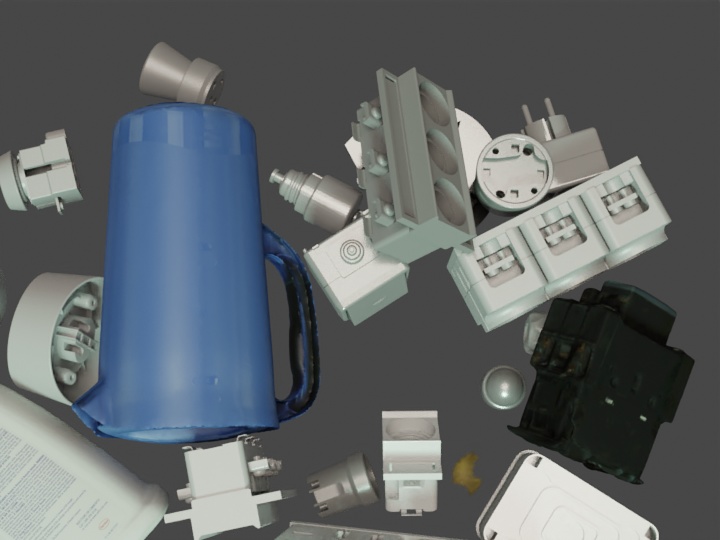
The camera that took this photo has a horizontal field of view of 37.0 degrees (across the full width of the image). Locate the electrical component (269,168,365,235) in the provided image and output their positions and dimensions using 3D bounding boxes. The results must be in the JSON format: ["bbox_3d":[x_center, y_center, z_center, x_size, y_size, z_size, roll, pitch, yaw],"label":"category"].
[{"bbox_3d":[-0.034,-0.057,0.844,0.078,0.040,0.040,28,83,5],"label":"electrical component"}]

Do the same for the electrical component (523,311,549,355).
[{"bbox_3d":[0.158,0.052,0.827,0.061,0.035,0.035,7,82,-2],"label":"electrical component"}]

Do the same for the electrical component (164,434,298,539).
[{"bbox_3d":[-0.092,0.155,0.773,0.079,0.121,0.063,-12,79,-1],"label":"electrical component"}]

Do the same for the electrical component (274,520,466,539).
[{"bbox_3d":[0.028,0.246,0.756,0.186,0.060,0.105,2,94,16],"label":"electrical component"}]

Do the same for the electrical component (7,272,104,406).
[{"bbox_3d":[-0.217,0.051,0.806,0.064,0.099,0.099,11,82,9],"label":"electrical component"}]

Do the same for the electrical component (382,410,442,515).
[{"bbox_3d":[0.038,0.143,0.798,0.042,0.081,0.063,-1,111,2],"label":"electrical component"}]

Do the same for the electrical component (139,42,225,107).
[{"bbox_3d":[-0.141,-0.151,0.857,0.055,0.045,0.045,24,83,4],"label":"electrical component"}]

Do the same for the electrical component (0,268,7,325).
[{"bbox_3d":[-0.326,0.020,0.828,0.108,0.060,0.108,0,82,1],"label":"electrical component"}]

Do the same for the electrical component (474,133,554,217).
[{"bbox_3d":[0.111,-0.067,0.789,0.055,0.047,0.055,0,82,1],"label":"electrical component"}]

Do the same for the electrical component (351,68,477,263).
[{"bbox_3d":[0.036,-0.072,0.764,0.063,0.079,0.121,-27,57,35],"label":"electrical component"}]

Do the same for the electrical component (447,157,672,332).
[{"bbox_3d":[0.148,-0.015,0.809,0.150,0.089,0.061,-27,82,-3],"label":"electrical component"}]

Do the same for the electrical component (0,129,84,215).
[{"bbox_3d":[-0.253,-0.074,0.849,0.055,0.048,0.066,-14,82,-8],"label":"electrical component"}]

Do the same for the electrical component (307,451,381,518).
[{"bbox_3d":[-0.013,0.163,0.813,0.046,0.040,0.040,-21,82,4],"label":"electrical component"}]

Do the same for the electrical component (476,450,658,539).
[{"bbox_3d":[0.151,0.193,0.795,0.113,0.057,0.078,32,84,5],"label":"electrical component"}]

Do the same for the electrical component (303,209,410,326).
[{"bbox_3d":[0.000,0.000,0.806,0.062,0.096,0.061,-32,83,-4],"label":"electrical component"}]

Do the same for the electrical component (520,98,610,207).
[{"bbox_3d":[0.149,-0.097,0.842,0.066,0.047,0.076,-17,82,-1],"label":"electrical component"}]
